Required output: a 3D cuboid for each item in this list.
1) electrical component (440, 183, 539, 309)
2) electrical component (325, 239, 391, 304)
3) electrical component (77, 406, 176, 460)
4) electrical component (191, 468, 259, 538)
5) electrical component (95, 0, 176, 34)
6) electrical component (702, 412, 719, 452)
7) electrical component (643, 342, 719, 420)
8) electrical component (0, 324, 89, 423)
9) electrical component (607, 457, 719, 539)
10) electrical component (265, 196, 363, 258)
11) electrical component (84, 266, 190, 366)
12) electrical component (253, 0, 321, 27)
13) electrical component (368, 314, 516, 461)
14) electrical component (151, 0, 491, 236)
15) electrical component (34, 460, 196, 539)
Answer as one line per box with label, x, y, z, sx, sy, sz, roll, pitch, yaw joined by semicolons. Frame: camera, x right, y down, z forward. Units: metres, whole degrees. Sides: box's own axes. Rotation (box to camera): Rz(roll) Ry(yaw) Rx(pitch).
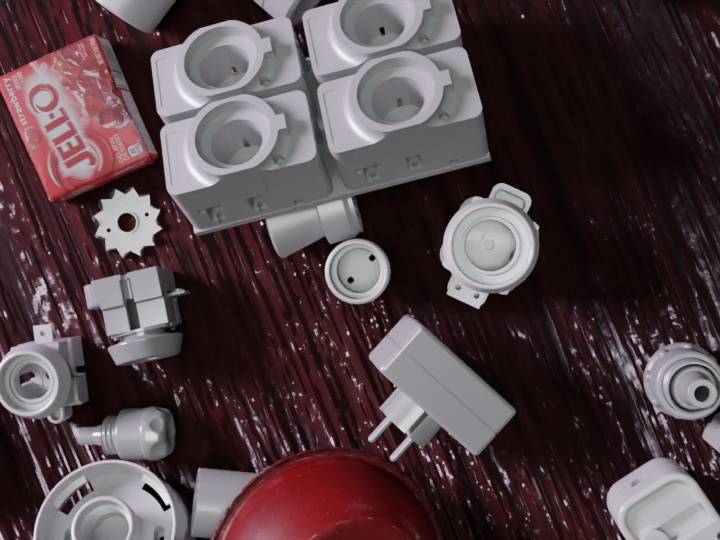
electrical component;0.081;-0.015;0.668;0.058;0.057;0.078;25;94;3
electrical component;0.000;0.000;0.680;0.040;0.046;0.040;0;93;4
electrical component;-0.154;0.108;0.704;0.061;0.035;0.035;-3;92;8
electrical component;-0.066;0.153;0.693;0.081;0.043;0.043;8;93;-11
electrical component;-0.141;-0.183;0.680;0.055;0.055;0.047;36;98;2
electrical component;0.251;0.100;0.643;0.056;0.089;0.050;28;95;3
electrical component;0.203;0.071;0.659;0.048;0.062;0.048;0;93;4
electrical component;-0.205;0.069;0.696;0.048;0.055;0.066;-6;92;5
electrical component;0.199;0.168;0.666;0.054;0.059;0.095;-34;89;5
electrical component;-0.030;-0.036;0.682;0.055;0.045;0.045;-16;91;5
electrical component;-0.142;0.031;0.695;0.066;0.048;0.055;-13;84;5
electrical component;-0.029;-0.227;0.669;0.074;0.052;0.138;41;95;2
electrical component;0.038;0.085;0.670;0.083;0.047;0.075;42;89;-10
electrical component;-0.026;-0.102;0.650;0.186;0.060;0.105;-14;64;5
electrical component;-0.158;0.174;0.694;0.099;0.064;0.099;-1;63;2
